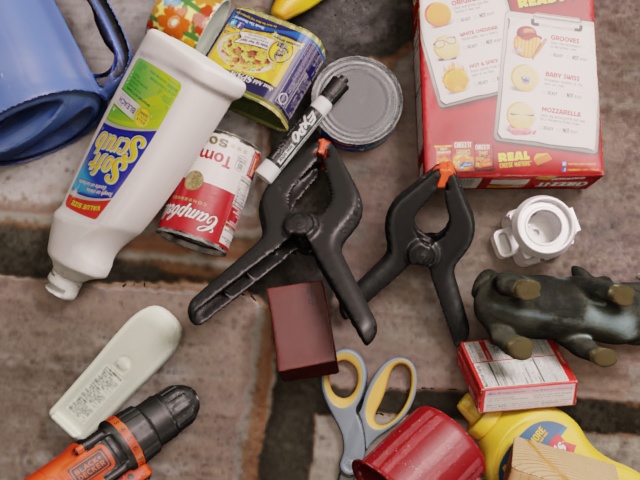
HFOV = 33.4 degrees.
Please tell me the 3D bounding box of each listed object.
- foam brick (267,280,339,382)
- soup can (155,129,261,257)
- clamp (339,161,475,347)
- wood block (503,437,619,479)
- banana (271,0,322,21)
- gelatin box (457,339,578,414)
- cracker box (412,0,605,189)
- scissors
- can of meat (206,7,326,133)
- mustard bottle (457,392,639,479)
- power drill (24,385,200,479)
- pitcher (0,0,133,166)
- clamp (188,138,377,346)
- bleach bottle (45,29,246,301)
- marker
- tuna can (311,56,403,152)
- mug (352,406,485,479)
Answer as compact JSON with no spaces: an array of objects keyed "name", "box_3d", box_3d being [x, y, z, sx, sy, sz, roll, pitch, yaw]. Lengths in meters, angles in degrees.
[{"name":"foam brick","box_3d":[-0.015,0.082,0.952,0.053,0.051,0.078,-9,69,1]},{"name":"soup can","box_3d":[-0.101,-0.043,0.970,0.068,0.068,0.102,18,80,1]},{"name":"clamp","box_3d":[0.081,0.012,0.953,0.120,0.039,0.171,4,108,-2]},{"name":"wood block","box_3d":[0.175,0.282,0.877,0.090,0.090,0.206,15,99,10]},{"name":"banana","box_3d":[0.036,-0.265,1.013,0.198,0.070,0.037,-27,113,-1]},{"name":"gelatin box","box_3d":[0.173,0.118,0.945,0.089,0.073,0.030,-5,120,-7]},{"name":"cracker box","box_3d":[0.170,-0.154,0.994,0.164,0.072,0.214,-1,80,-2]},{"name":"scissors","box_3d":[0.015,0.185,0.962,0.096,0.016,0.201,32,81,5]},{"name":"can of meat","box_3d":[-0.056,-0.160,0.987,0.102,0.057,0.084,25,79,21]},{"name":"mustard bottle","box_3d":[0.201,0.202,0.942,0.191,0.058,0.096,39,91,6]},{"name":"power drill","box_3d":[-0.143,0.239,0.917,0.184,0.057,0.187,-33,86,-26]},{"name":"pitcher","box_3d":[-0.288,-0.202,0.966,0.145,0.148,0.243,-34,76,39]},{"name":"clamp","box_3d":[-0.006,0.001,0.943,0.165,0.036,0.209,12,58,17]},{"name":"bleach bottle","box_3d":[-0.169,-0.054,0.945,0.103,0.068,0.251,37,102,35]},{"name":"marker","box_3d":[-0.015,-0.103,0.971,0.020,0.020,0.121,38,83,5]},{"name":"tuna can","box_3d":[0.034,-0.127,1.004,0.086,0.034,0.086,0,81,-1]},{"name":"mug","box_3d":[0.096,0.205,0.916,0.081,0.093,0.117,-40,60,-21]}]
